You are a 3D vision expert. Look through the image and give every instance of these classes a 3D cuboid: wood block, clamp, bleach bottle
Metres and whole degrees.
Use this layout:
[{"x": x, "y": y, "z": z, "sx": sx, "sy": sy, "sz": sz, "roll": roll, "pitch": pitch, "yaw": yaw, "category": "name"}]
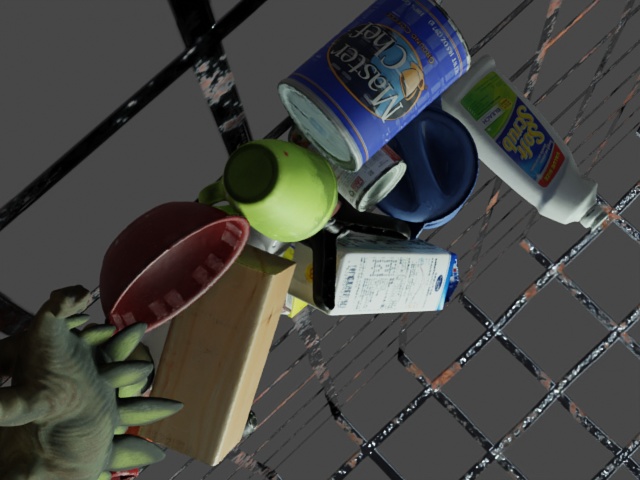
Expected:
[{"x": -0.104, "y": 0.110, "z": 1.090, "sx": 0.090, "sy": 0.090, "sz": 0.206, "roll": -29, "pitch": 138, "yaw": -75, "category": "wood block"}, {"x": 0.007, "y": -0.006, "z": 1.099, "sx": 0.120, "sy": 0.172, "sz": 0.039, "roll": -45, "pitch": 132, "yaw": -2, "category": "clamp"}, {"x": 0.261, "y": -0.112, "z": 1.327, "sx": 0.102, "sy": 0.251, "sz": 0.068, "roll": -41, "pitch": 166, "yaw": -15, "category": "bleach bottle"}]

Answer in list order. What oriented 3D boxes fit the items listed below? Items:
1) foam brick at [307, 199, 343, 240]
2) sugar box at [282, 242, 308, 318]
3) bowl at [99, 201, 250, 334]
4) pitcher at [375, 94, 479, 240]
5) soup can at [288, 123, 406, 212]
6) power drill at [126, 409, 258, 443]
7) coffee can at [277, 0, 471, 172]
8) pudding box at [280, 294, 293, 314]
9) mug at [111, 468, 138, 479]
[{"x": -0.025, "y": -0.047, "z": 1.065, "sx": 0.051, "sy": 0.078, "sz": 0.053, "roll": -45, "pitch": 164, "yaw": 5, "category": "foam brick"}, {"x": -0.008, "y": 0.002, "z": 1.247, "sx": 0.093, "sy": 0.048, "sz": 0.176, "roll": -40, "pitch": 156, "yaw": -37, "category": "sugar box"}, {"x": -0.141, "y": 0.017, "z": 0.955, "sx": 0.162, "sy": 0.055, "sz": 0.162, "roll": -39, "pitch": 165, "yaw": -13, "category": "bowl"}, {"x": 0.126, "y": -0.086, "z": 1.294, "sx": 0.149, "sy": 0.145, "sz": 0.242, "roll": -38, "pitch": 173, "yaw": 4, "category": "pitcher"}, {"x": 0.027, "y": -0.086, "z": 1.048, "sx": 0.068, "sy": 0.102, "sz": 0.068, "roll": -41, "pitch": 165, "yaw": -13, "category": "soup can"}, {"x": -0.186, "y": 0.214, "z": 1.232, "sx": 0.185, "sy": 0.057, "sz": 0.187, "roll": -4, "pitch": 172, "yaw": 20, "category": "power drill"}, {"x": 0.048, "y": -0.143, "z": 0.941, "sx": 0.140, "sy": 0.103, "sz": 0.103, "roll": -42, "pitch": 166, "yaw": -10, "category": "coffee can"}, {"x": -0.082, "y": 0.057, "z": 1.185, "sx": 0.113, "sy": 0.090, "sz": 0.039, "roll": 50, "pitch": 43, "yaw": -75, "category": "pudding box"}, {"x": -0.275, "y": 0.289, "z": 1.278, "sx": 0.117, "sy": 0.093, "sz": 0.081, "roll": -13, "pitch": 164, "yaw": 10, "category": "mug"}]
